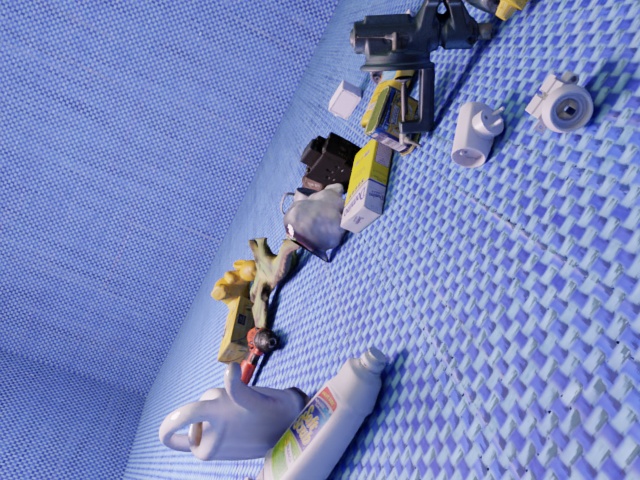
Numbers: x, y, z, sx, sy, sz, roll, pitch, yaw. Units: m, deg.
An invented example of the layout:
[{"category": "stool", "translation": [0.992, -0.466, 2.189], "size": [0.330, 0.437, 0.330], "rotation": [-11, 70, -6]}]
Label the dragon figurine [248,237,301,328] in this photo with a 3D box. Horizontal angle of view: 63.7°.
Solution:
[{"category": "dragon figurine", "translation": [-0.119, 0.109, 1.303], "size": [0.409, 0.122, 0.243], "rotation": [176, 100, -74]}]

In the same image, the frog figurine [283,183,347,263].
[{"category": "frog figurine", "translation": [0.003, -0.054, 1.069], "size": [0.139, 0.121, 0.160], "rotation": [25, 81, 42]}]

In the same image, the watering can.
[{"category": "watering can", "translation": [-0.109, 0.264, 0.775], "size": [0.341, 0.224, 0.106], "rotation": [-48, 42, 44]}]
